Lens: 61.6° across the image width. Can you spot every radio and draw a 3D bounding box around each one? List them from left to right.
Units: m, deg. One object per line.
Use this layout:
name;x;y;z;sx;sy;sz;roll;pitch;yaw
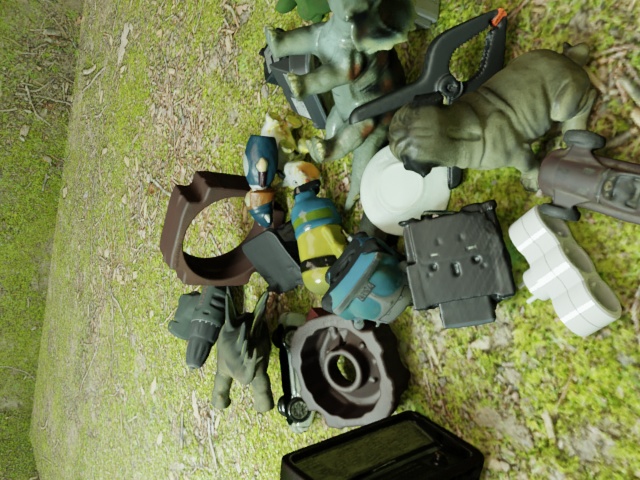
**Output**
radio;0.076;0.279;0.619;0.131;0.229;0.073;18;106;48

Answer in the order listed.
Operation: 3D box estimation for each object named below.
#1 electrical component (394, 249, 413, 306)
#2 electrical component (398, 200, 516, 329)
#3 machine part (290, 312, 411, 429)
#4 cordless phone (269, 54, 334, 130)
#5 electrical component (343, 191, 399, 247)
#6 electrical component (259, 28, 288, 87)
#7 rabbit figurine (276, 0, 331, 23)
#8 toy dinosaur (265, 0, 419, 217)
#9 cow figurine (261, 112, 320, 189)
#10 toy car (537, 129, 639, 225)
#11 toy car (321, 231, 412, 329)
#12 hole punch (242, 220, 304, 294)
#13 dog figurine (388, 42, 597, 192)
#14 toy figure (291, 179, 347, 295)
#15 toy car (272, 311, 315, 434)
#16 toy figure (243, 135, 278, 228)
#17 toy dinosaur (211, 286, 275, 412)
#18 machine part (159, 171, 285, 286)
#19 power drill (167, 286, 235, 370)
electrical component;0.121;0.054;0.740;0.094;0.021;0.063;39;118;46
electrical component;0.158;0.030;0.610;0.115;0.058;0.134;-15;84;22
machine part;0.040;0.181;0.768;0.180;0.056;0.179;7;102;33
cordless phone;0.024;-0.278;0.834;0.089;0.146;0.184;36;79;30
electrical component;0.077;-0.025;0.781;0.078;0.045;0.102;40;118;48
electrical component;-0.066;-0.315;0.982;0.075;0.048;0.119;-35;60;47
rabbit figurine;-0.002;-0.436;0.880;0.170;0.121;0.159;-101;29;-46
toy dinosaur;0.055;-0.204;0.723;0.404;0.192;0.131;66;-178;-52
cow figurine;-0.059;-0.139;0.945;0.098;0.068;0.167;-57;44;40
toy car;0.294;-0.040;0.486;0.202;0.053;0.089;29;108;43
toy car;0.068;0.058;0.698;0.109;0.103;0.162;-52;6;7
hole punch;-0.055;0.023;0.932;0.142;0.092;0.115;-26;99;46
dog figurine;0.174;-0.138;0.545;0.121;0.190;0.172;41;118;45
toy figure;-0.001;-0.002;0.842;0.089;0.082;0.180;-27;72;18
toy car;-0.043;0.222;0.910;0.073;0.056;0.201;153;113;-67
toy figure;-0.099;-0.097;0.901;0.058;0.064;0.154;8;102;21
toy dinosaur;-0.130;0.184;0.907;0.471;0.105;0.198;-162;73;-75
machine part;-0.180;-0.019;0.986;0.087;0.201;0.201;47;124;46
power drill;-0.254;0.162;1.122;0.207;0.086;0.232;-34;36;60
